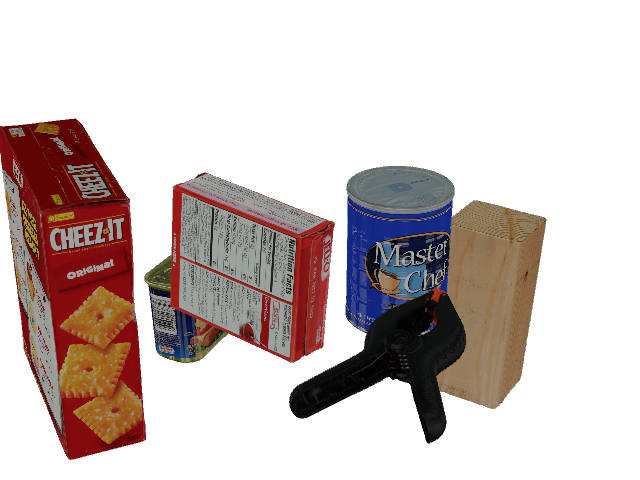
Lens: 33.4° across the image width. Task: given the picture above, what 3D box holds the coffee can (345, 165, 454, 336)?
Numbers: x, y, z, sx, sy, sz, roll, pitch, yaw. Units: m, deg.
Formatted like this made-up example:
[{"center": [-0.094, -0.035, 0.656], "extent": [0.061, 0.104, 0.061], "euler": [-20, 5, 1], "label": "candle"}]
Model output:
[{"center": [0.076, 0.010, 1.044], "extent": [0.103, 0.140, 0.103], "euler": [0, 26, 0], "label": "coffee can"}]

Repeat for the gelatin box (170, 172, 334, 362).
[{"center": [-0.037, 0.013, 0.555], "extent": [0.089, 0.073, 0.030], "euler": [21, 30, 30], "label": "gelatin box"}]

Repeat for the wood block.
[{"center": [0.187, 0.072, 1.211], "extent": [0.090, 0.206, 0.090], "euler": [16, 25, 25], "label": "wood block"}]

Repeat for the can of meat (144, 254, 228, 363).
[{"center": [-0.124, 0.059, 1.044], "extent": [0.057, 0.084, 0.102], "euler": [10, 27, 23], "label": "can of meat"}]

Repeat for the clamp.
[{"center": [0.069, 0.093, 0.809], "extent": [0.120, 0.039, 0.171], "euler": [17, 40, 32], "label": "clamp"}]

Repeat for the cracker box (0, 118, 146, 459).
[{"center": [-0.192, 0.033, 0.831], "extent": [0.072, 0.214, 0.164], "euler": [-11, 31, -23], "label": "cracker box"}]
